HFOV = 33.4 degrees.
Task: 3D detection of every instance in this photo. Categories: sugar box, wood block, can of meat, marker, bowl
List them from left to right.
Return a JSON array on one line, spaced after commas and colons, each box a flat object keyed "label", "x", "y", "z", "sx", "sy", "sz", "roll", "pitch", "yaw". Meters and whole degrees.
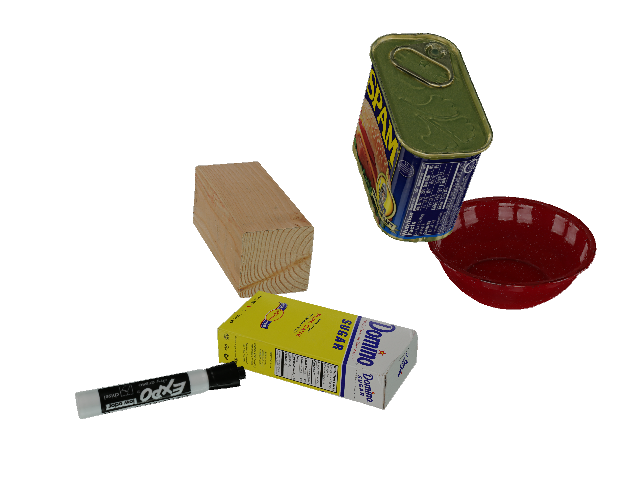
[{"label": "marker", "x": -0.112, "y": 0.105, "z": 0.759, "sx": 0.121, "sy": 0.020, "sz": 0.020, "roll": -10, "pitch": 3, "yaw": -16}, {"label": "wood block", "x": -0.089, "y": -0.018, "z": 1.346, "sx": 0.090, "sy": 0.090, "sz": 0.206, "roll": -5, "pitch": 28, "yaw": -22}, {"label": "sugar box", "x": -0.002, "y": 0.102, "z": 1.036, "sx": 0.176, "sy": 0.048, "sz": 0.093, "roll": 10, "pitch": 27, "yaw": 21}, {"label": "can of meat", "x": 0.058, "y": -0.061, "z": 0.652, "sx": 0.057, "sy": 0.102, "sz": 0.084, "roll": -4, "pitch": -38, "yaw": -13}, {"label": "bowl", "x": 0.184, "y": 0.019, "z": 1.042, "sx": 0.162, "sy": 0.055, "sz": 0.162, "roll": -1, "pitch": 33, "yaw": 0}]
